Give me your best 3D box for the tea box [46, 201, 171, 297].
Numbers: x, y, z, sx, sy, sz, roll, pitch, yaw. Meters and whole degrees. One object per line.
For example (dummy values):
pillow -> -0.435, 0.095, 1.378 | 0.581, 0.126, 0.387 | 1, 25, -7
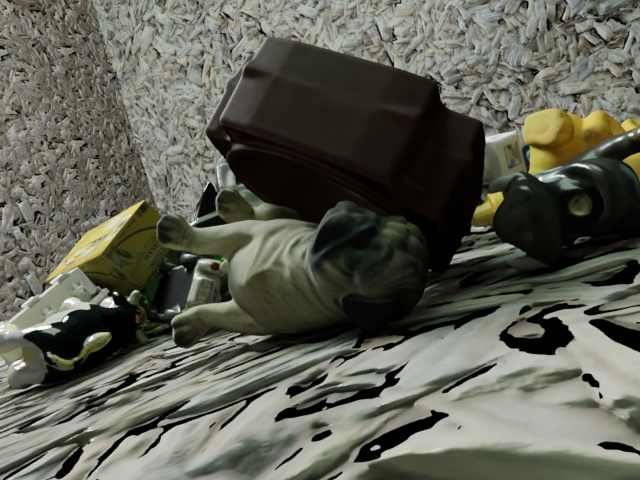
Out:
tea box -> -0.270, 0.024, 0.698 | 0.170, 0.068, 0.098 | -18, 35, 43

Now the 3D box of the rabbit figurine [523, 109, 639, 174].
rabbit figurine -> 0.354, -0.096, 0.647 | 0.162, 0.121, 0.173 | -6, 9, -39

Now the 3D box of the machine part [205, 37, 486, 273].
machine part -> 0.023, -0.056, 0.437 | 0.202, 0.087, 0.200 | 21, -13, 21

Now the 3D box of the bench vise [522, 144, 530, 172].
bench vise -> 0.258, -0.093, 0.934 | 0.241, 0.128, 0.224 | -12, -2, -23

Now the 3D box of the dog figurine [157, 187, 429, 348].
dog figurine -> 0.002, 0.017, 0.403 | 0.191, 0.121, 0.172 | -4, 18, 26

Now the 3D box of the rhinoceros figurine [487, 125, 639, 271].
rhinoceros figurine -> 0.187, -0.033, 0.390 | 0.112, 0.073, 0.190 | -14, 3, 40

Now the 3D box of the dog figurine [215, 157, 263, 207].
dog figurine -> -0.122, -0.053, 0.856 | 0.108, 0.191, 0.219 | 6, -30, -15

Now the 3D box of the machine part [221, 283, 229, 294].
machine part -> -0.251, 0.092, 0.994 | 0.179, 0.056, 0.179 | -16, 1, 0

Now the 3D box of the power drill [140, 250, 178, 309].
power drill -> -0.306, 0.077, 0.822 | 0.207, 0.086, 0.232 | -22, 23, 47

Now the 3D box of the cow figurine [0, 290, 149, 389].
cow figurine -> -0.229, 0.091, 0.552 | 0.098, 0.068, 0.167 | -10, 8, 27

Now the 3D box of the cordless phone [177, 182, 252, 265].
cordless phone -> -0.076, 0.013, 0.656 | 0.184, 0.088, 0.146 | 21, -16, -14

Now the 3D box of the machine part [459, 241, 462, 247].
machine part -> 0.086, 0.010, 0.602 | 0.139, 0.039, 0.084 | -18, -4, 3

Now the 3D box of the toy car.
toy car -> -0.149, 0.061, 0.597 | 0.056, 0.073, 0.202 | 21, -15, -24
